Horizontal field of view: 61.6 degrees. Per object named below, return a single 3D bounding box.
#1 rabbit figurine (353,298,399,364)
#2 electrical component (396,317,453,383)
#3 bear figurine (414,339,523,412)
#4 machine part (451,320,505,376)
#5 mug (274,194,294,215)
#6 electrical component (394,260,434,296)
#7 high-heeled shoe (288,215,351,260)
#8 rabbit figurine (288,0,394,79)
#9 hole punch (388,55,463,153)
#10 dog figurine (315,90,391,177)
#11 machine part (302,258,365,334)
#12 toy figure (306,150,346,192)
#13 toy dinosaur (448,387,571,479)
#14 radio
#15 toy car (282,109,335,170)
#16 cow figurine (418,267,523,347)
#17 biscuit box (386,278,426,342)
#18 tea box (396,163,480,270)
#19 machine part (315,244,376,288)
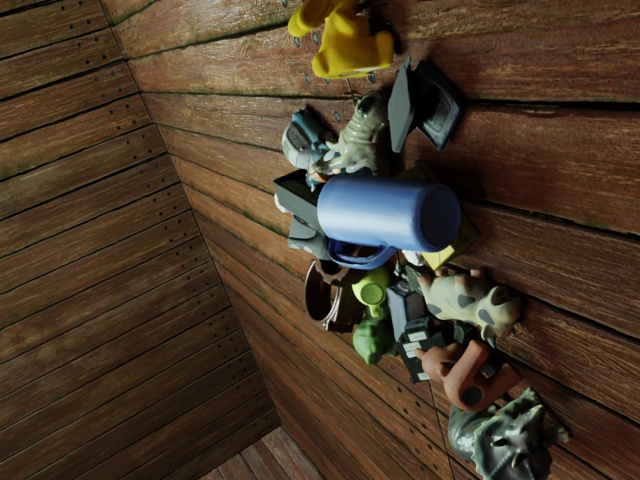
[{"bbox_3d":[0.145,0.203,1.378,0.159,0.121,0.170,-135,44,-53],"label":"rabbit figurine"},{"bbox_3d":[0.235,0.236,1.169,0.115,0.058,0.134,-17,103,27],"label":"electrical component"},{"bbox_3d":[0.270,0.239,1.024,0.120,0.132,0.196,38,-173,-10],"label":"bear figurine"},{"bbox_3d":[0.315,0.224,1.072,0.139,0.039,0.084,48,149,36],"label":"machine part"},{"bbox_3d":[-0.068,-0.112,1.449,0.081,0.107,0.109,51,154,30],"label":"mug"},{"bbox_3d":[0.202,0.079,1.145,0.102,0.045,0.078,40,148,45],"label":"electrical component"},{"bbox_3d":[-0.003,-0.004,1.286,0.249,0.145,0.086,-87,8,-80],"label":"high-heeled shoe"},{"bbox_3d":[0.030,-0.362,0.902,0.122,0.162,0.173,-145,50,-72],"label":"rabbit figurine"},{"bbox_3d":[0.163,-0.211,0.856,0.142,0.092,0.116,98,169,-61],"label":"hole punch"},{"bbox_3d":[0.106,-0.175,1.016,0.172,0.121,0.190,27,142,-22],"label":"dog figurine"},{"bbox_3d":[0.036,0.130,1.401,0.202,0.087,0.201,16,95,64],"label":"machine part"},{"bbox_3d":[0.021,-0.162,1.182,0.154,0.064,0.057,-26,99,38],"label":"toy figure"},{"bbox_3d":[0.318,0.370,1.029,0.131,0.192,0.405,63,158,5],"label":"toy dinosaur"},{"bbox_3d":[-0.002,-0.106,1.271,0.230,0.131,0.073,35,145,51],"label":"radio"},{"bbox_3d":[-0.035,-0.223,1.249,0.162,0.103,0.109,53,156,18],"label":"toy car"},{"bbox_3d":[0.273,0.116,0.965,0.195,0.085,0.127,-3,104,57],"label":"cow figurine"},{"bbox_3d":[0.207,0.187,1.245,0.063,0.059,0.202,34,144,49],"label":"biscuit box"},{"bbox_3d":[0.198,-0.043,0.976,0.170,0.068,0.098,55,157,16],"label":"tea box"},{"bbox_3d":[0.061,0.025,1.260,0.179,0.056,0.179,-35,44,44],"label":"machine part"}]
